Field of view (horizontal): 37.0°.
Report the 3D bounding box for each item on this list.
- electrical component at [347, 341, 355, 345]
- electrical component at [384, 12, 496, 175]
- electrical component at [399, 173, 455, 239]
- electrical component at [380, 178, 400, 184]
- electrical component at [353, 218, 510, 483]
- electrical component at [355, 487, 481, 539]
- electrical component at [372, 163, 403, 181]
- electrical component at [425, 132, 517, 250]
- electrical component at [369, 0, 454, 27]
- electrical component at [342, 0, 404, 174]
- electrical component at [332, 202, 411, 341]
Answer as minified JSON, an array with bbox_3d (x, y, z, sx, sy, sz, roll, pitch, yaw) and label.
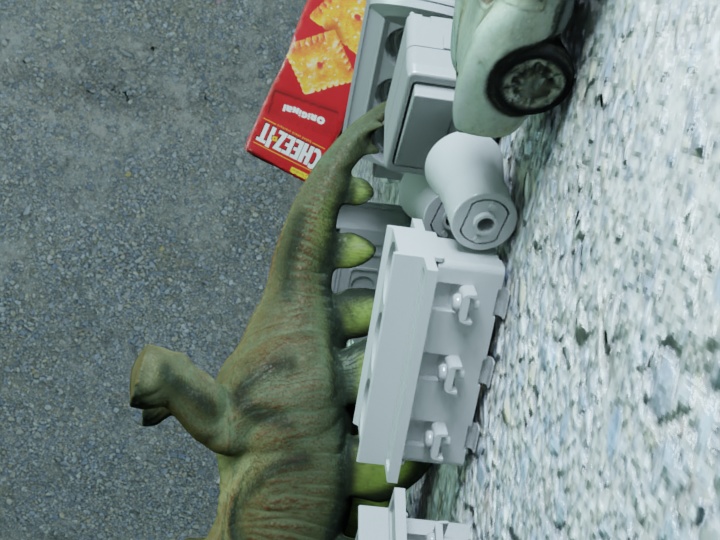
[{"bbox_3d":[0.000,0.075,1.024,0.078,0.040,0.040,113,163,-68],"label":"electrical component"},{"bbox_3d":[0.050,-0.093,0.638,0.096,0.062,0.061,104,171,-51],"label":"electrical component"},{"bbox_3d":[0.051,-0.040,0.669,0.065,0.044,0.044,-111,29,-68],"label":"electrical component"},{"bbox_3d":[0.029,-0.107,0.928,0.035,0.035,0.061,-133,33,-82],"label":"electrical component"},{"bbox_3d":[0.037,0.044,0.583,0.078,0.063,0.121,-98,16,-68],"label":"electrical component"},{"bbox_3d":[0.027,0.180,0.522,0.121,0.063,0.078,-90,9,-49],"label":"electrical component"},{"bbox_3d":[0.034,-0.105,0.870,0.075,0.047,0.083,106,169,-58],"label":"electrical component"},{"bbox_3d":[0.061,-0.041,0.574,0.065,0.044,0.044,-100,17,-56],"label":"electrical component"},{"bbox_3d":[0.049,-0.173,0.659,0.080,0.080,0.051,-121,43,-81],"label":"electrical component"},{"bbox_3d":[0.037,-0.135,0.766,0.121,0.079,0.063,103,-168,-45],"label":"electrical component"},{"bbox_3d":[0.000,0.000,0.929,0.057,0.078,0.113,-99,17,-59],"label":"electrical component"}]
